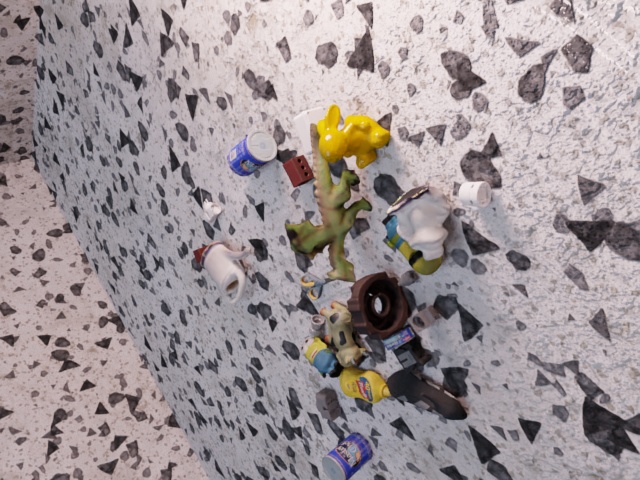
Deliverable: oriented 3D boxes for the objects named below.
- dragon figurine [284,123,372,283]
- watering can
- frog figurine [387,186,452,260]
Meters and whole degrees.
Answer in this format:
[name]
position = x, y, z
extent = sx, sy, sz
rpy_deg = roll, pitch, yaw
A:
[dragon figurine]
position = 0.004, -0.066, 1.312
extent = 0.122, 0.404, 0.247
rpy_deg = -5, 33, 46
[watering can]
position = -0.340, 0.088, 1.902
extent = 0.105, 0.339, 0.227
rpy_deg = -23, 58, -39
[frog figurine]
position = 0.246, -0.041, 1.190
extent = 0.137, 0.158, 0.124
rpy_deg = -34, 10, 9
